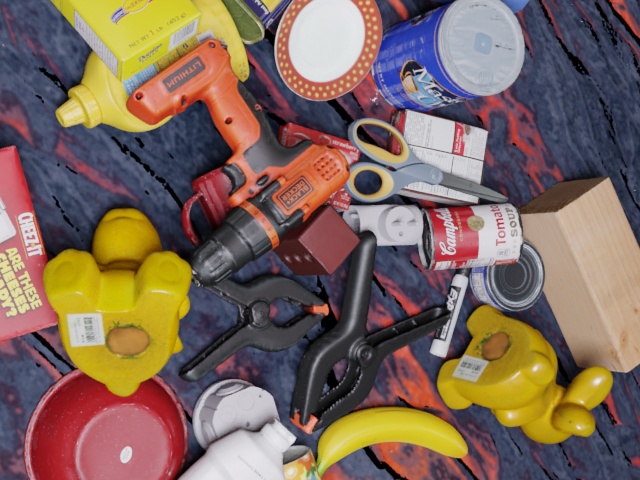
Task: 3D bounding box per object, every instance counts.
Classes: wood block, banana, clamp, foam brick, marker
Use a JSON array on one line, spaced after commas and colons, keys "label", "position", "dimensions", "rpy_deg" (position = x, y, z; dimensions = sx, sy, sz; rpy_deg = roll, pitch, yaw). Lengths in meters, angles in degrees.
[{"label": "wood block", "position": [0.317, 0.040, 1.239], "dimensions": [0.090, 0.091, 0.206], "rpy_deg": [-31, 102, -24]}, {"label": "banana", "position": [0.075, 0.211, 1.145], "dimensions": [0.197, 0.037, 0.070], "rpy_deg": [-3, 109, -25]}, {"label": "clamp", "position": [0.047, 0.114, 1.121], "dimensions": [0.164, 0.036, 0.210], "rpy_deg": [35, 83, -36]}, {"label": "foam brick", "position": [-0.007, 0.001, 1.085], "dimensions": [0.053, 0.078, 0.051], "rpy_deg": [49, 68, -17]}, {"label": "clamp", "position": [-0.073, 0.066, 1.071], "dimensions": [0.171, 0.039, 0.120], "rpy_deg": [-13, 99, -33]}, {"label": "marker", "position": [0.149, 0.071, 1.193], "dimensions": [0.020, 0.020, 0.121], "rpy_deg": [24, 78, -24]}]

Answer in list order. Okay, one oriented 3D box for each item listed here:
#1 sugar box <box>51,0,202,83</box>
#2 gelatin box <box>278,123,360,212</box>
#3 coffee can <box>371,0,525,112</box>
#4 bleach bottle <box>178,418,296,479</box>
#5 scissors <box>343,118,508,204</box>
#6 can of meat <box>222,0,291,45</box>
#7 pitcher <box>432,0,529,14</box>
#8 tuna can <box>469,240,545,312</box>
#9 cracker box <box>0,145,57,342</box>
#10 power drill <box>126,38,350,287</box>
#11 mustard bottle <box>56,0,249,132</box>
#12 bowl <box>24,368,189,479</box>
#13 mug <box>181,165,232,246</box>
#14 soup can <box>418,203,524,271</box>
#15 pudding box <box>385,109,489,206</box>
[{"label": "sugar box", "position": [-0.199, -0.238, 0.977], "dimensions": [0.093, 0.048, 0.176], "rpy_deg": [-37, 81, -23]}, {"label": "gelatin box", "position": [-0.006, -0.075, 1.114], "dimensions": [0.089, 0.030, 0.073], "rpy_deg": [16, 81, -26]}, {"label": "coffee can", "position": [0.132, -0.193, 1.125], "dimensions": [0.102, 0.141, 0.103], "rpy_deg": [1, 88, -27]}, {"label": "bleach bottle", "position": [-0.111, 0.274, 0.997], "dimensions": [0.102, 0.068, 0.251], "rpy_deg": [44, 85, -17]}, {"label": "scissors", "position": [0.105, -0.055, 1.137], "dimensions": [0.201, 0.016, 0.096], "rpy_deg": [33, 80, -19]}, {"label": "can of meat", "position": [-0.074, -0.264, 1.072], "dimensions": [0.102, 0.058, 0.084], "rpy_deg": [45, 69, -18]}, {"label": "pitcher", "position": [0.111, -0.329, 1.127], "dimensions": [0.242, 0.145, 0.149], "rpy_deg": [5, 64, -24]}, {"label": "tuna can", "position": [0.215, 0.040, 1.219], "dimensions": [0.086, 0.034, 0.086], "rpy_deg": [1, 88, -27]}, {"label": "cracker box", "position": [-0.350, 0.024, 0.916], "dimensions": [0.213, 0.072, 0.164], "rpy_deg": [-17, 97, -27]}, {"label": "power drill", "position": [-0.090, -0.073, 0.973], "dimensions": [0.184, 0.057, 0.187], "rpy_deg": [-40, 93, -20]}, {"label": "mustard bottle", "position": [-0.165, -0.158, 1.020], "dimensions": [0.191, 0.058, 0.096], "rpy_deg": [-32, 115, -24]}, {"label": "bowl", "position": [-0.191, 0.195, 0.999], "dimensions": [0.161, 0.055, 0.162], "rpy_deg": [1, 88, -27]}, {"label": "mug", "position": [-0.083, -0.033, 1.041], "dimensions": [0.117, 0.093, 0.081], "rpy_deg": [-28, 96, -26]}, {"label": "soup can", "position": [0.162, -0.004, 1.158], "dimensions": [0.102, 0.068, 0.068], "rpy_deg": [-4, 90, -7]}, {"label": "pudding box", "position": [0.127, -0.089, 1.177], "dimensions": [0.113, 0.039, 0.090], "rpy_deg": [10, 86, -23]}]
